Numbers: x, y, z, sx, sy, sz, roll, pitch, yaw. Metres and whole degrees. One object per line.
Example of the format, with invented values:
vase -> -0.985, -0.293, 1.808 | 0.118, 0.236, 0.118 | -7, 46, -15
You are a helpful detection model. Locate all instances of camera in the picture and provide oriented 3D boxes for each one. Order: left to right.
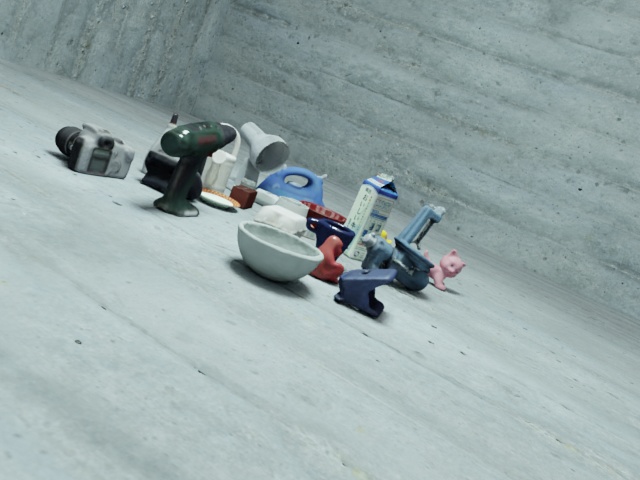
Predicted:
camera -> -0.511, -0.212, 1.283 | 0.136, 0.101, 0.144 | 28, 12, 26

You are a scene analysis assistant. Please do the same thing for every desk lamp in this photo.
desk lamp -> -0.211, -0.245, 1.764 | 0.202, 0.213, 0.118 | 31, 13, 37

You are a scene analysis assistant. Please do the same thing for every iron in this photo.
iron -> -0.091, -0.183, 1.902 | 0.259, 0.141, 0.118 | 15, 13, -36

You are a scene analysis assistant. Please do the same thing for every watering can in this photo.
watering can -> -0.277, -0.221, 1.558 | 0.101, 0.194, 0.172 | 15, 13, -36

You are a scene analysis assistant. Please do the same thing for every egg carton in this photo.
egg carton -> -0.094, -0.036, 1.364 | 0.107, 0.069, 0.150 | 25, 11, 10

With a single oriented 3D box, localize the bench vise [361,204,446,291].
bench vise -> 0.210, 0.009, 1.368 | 0.208, 0.220, 0.121 | 12, 15, -44

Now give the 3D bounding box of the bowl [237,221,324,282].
bowl -> -0.082, 0.031, 1.048 | 0.167, 0.075, 0.167 | 22, 11, -4

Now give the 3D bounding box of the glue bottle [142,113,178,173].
glue bottle -> -0.399, -0.245, 1.484 | 0.078, 0.173, 0.037 | 17, 12, -28

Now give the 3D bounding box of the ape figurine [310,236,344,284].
ape figurine -> 0.019, 0.035, 1.187 | 0.076, 0.092, 0.077 | 18, 11, -22

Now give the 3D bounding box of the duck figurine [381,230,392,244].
duck figurine -> 0.154, 0.008, 1.617 | 0.105, 0.086, 0.077 | 20, 11, -14

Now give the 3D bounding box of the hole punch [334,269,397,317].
hole punch -> 0.088, 0.084, 1.095 | 0.101, 0.091, 0.109 | 24, 11, 9

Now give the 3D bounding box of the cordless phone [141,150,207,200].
cordless phone -> -0.333, -0.200, 1.367 | 0.147, 0.185, 0.094 | 24, 11, 9

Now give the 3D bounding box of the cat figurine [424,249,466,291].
cat figurine -> 0.339, 0.073, 1.595 | 0.127, 0.118, 0.067 | 23, 11, 3

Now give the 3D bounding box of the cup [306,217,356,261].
cup -> 0.012, 0.005, 1.317 | 0.118, 0.095, 0.091 | 20, 11, -13

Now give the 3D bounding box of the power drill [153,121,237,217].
power drill -> -0.272, -0.159, 1.229 | 0.075, 0.208, 0.230 | 25, 11, 14
